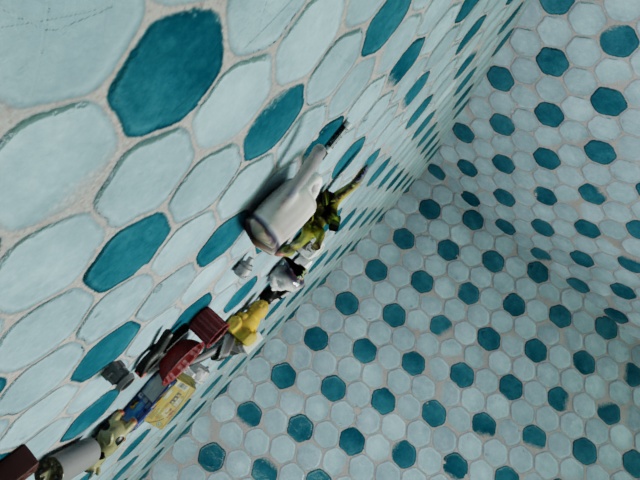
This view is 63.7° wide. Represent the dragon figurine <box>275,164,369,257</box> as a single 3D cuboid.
[{"bbox_3d":[0.005,-0.086,1.710,0.412,0.122,0.242,-46,-172,-8],"label":"dragon figurine"}]

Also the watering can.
[{"bbox_3d":[-0.075,-0.083,1.171,0.227,0.104,0.342,-46,171,-17],"label":"watering can"}]

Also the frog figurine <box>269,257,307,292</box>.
[{"bbox_3d":[-0.134,0.153,1.904,0.136,0.125,0.157,17,129,-44],"label":"frog figurine"}]
